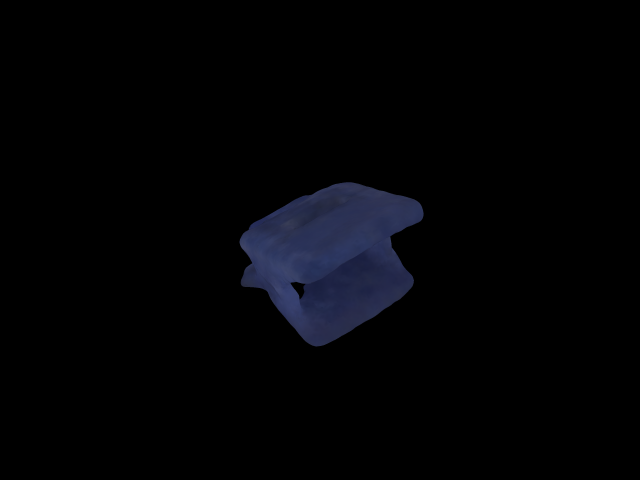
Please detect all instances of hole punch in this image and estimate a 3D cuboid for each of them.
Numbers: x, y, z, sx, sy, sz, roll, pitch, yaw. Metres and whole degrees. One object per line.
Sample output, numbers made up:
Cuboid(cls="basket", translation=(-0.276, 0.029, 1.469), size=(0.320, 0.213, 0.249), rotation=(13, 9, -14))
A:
Cuboid(cls="hole punch", translation=(0.004, 0.001, 0.400), size=(0.109, 0.091, 0.100), rotation=(-29, 54, -24))
